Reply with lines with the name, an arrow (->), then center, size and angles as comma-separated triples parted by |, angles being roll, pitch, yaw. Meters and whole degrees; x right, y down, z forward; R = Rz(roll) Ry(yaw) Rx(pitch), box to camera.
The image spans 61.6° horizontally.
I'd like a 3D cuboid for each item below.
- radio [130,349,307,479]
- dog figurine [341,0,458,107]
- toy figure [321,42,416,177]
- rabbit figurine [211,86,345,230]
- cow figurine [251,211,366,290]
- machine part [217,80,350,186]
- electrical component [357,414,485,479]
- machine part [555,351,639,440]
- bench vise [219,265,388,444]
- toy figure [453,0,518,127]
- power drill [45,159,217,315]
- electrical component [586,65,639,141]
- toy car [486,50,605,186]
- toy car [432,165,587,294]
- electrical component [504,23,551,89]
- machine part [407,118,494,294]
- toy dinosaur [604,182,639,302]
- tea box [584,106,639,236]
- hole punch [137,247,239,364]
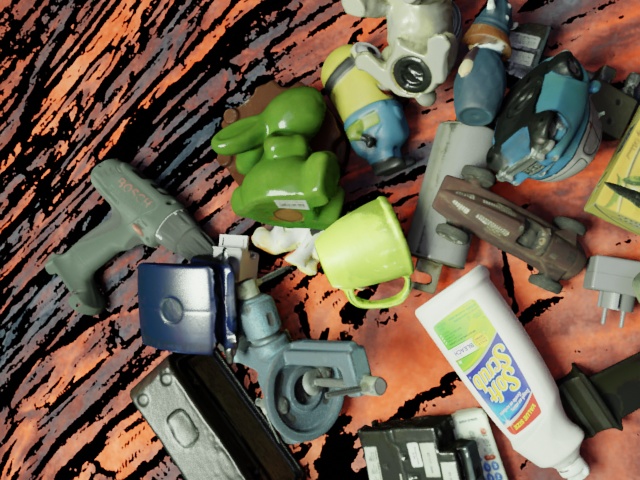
radio -> -0.126, 0.243, 0.675 | 0.073, 0.131, 0.230 | -43, 76, 9
dog figurine -> 0.131, -0.277, 0.645 | 0.121, 0.172, 0.190 | 12, 49, 31
toy figure -> 0.060, -0.168, 0.691 | 0.089, 0.082, 0.180 | -18, 83, 10
rabbit figurine -> -0.041, -0.104, 0.657 | 0.159, 0.121, 0.170 | -2, 68, 19
cow figurine -> -0.003, -0.003, 0.698 | 0.167, 0.068, 0.098 | 21, 85, 12
machine part -> -0.051, -0.127, 0.729 | 0.180, 0.056, 0.179 | -1, 85, 13
electrical component -> 0.120, 0.268, 0.628 | 0.134, 0.058, 0.115 | -14, 84, 34
machine part -> 0.341, 0.163, 0.608 | 0.139, 0.039, 0.084 | -31, 73, 12
bench vise -> -0.020, 0.142, 0.639 | 0.241, 0.129, 0.223 | -11, 89, 50
toy figure -> 0.188, -0.208, 0.617 | 0.058, 0.064, 0.154 | 6, 72, 26
power drill -> -0.276, 0.012, 0.764 | 0.207, 0.086, 0.232 | -45, 77, 12
electrical component -> 0.326, -0.159, 0.640 | 0.078, 0.045, 0.102 | 18, 93, -13
toy car -> 0.253, -0.119, 0.582 | 0.103, 0.109, 0.162 | 31, 55, -12
toy car -> 0.220, -0.011, 0.608 | 0.202, 0.053, 0.089 | 27, 89, -16
electrical component -> 0.254, -0.222, 0.662 | 0.119, 0.047, 0.074 | 24, 92, 17
machine part -> 0.161, -0.053, 0.655 | 0.079, 0.079, 0.243 | 14, 88, 16
toy dinosaur -> 0.432, 0.098, 0.486 | 0.404, 0.192, 0.131 | 41, 86, -8
tea box -> 0.387, -0.090, 0.603 | 0.098, 0.068, 0.169 | 26, 91, 16
hole punch -> -0.161, 0.078, 0.654 | 0.116, 0.092, 0.142 | 5, 97, 50
